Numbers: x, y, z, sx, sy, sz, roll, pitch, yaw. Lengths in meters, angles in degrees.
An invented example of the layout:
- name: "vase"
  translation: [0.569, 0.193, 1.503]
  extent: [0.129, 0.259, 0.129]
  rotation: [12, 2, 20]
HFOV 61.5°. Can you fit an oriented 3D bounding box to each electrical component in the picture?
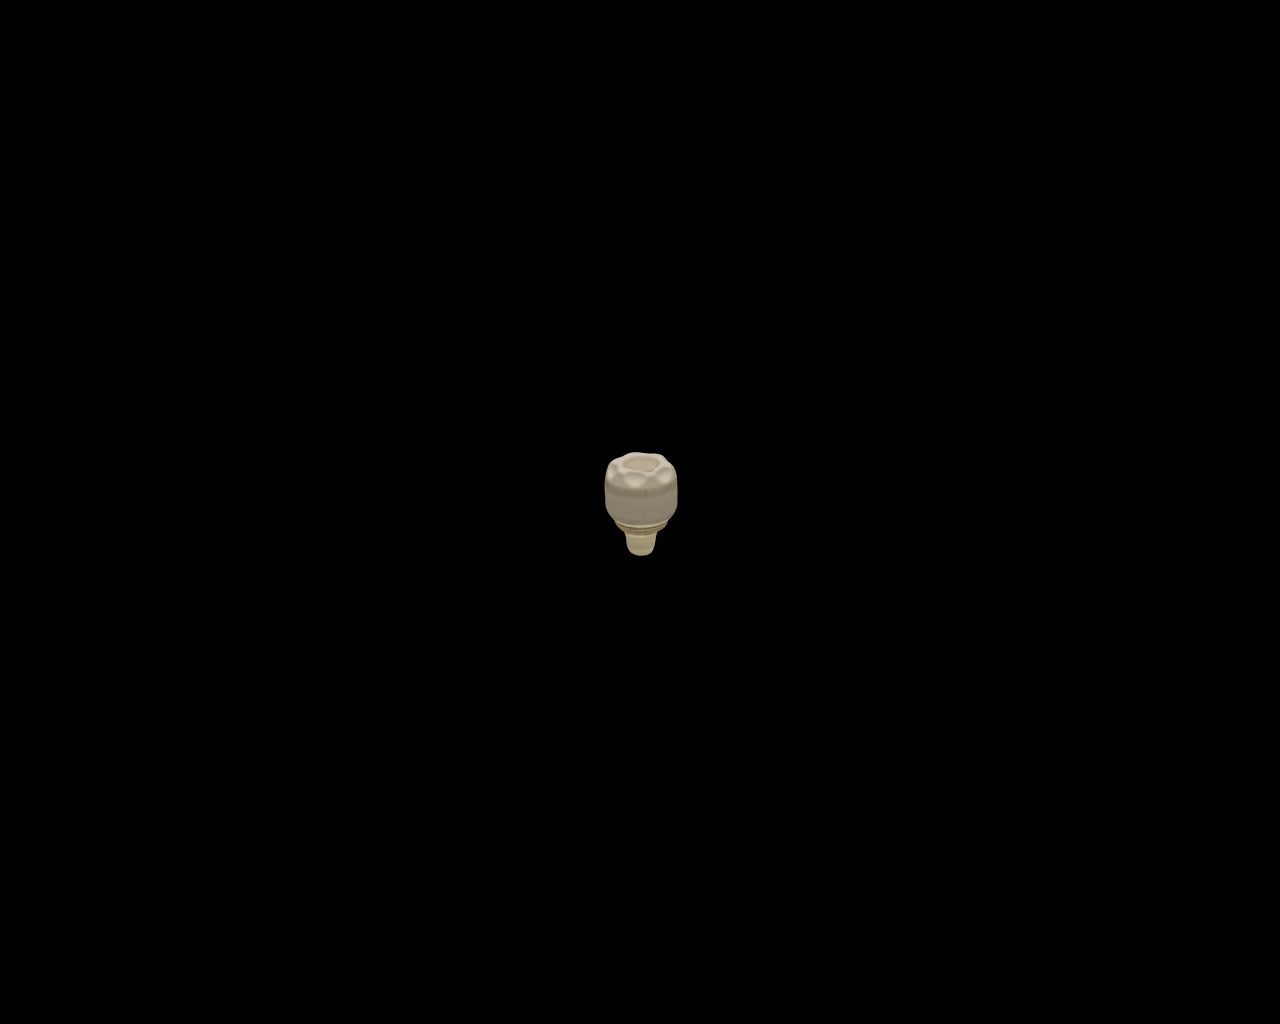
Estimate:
- name: "electrical component"
  translation: [0.001, -0.003, 0.650]
  extent: [0.043, 0.062, 0.043]
  rotation: [0, 25, 0]
